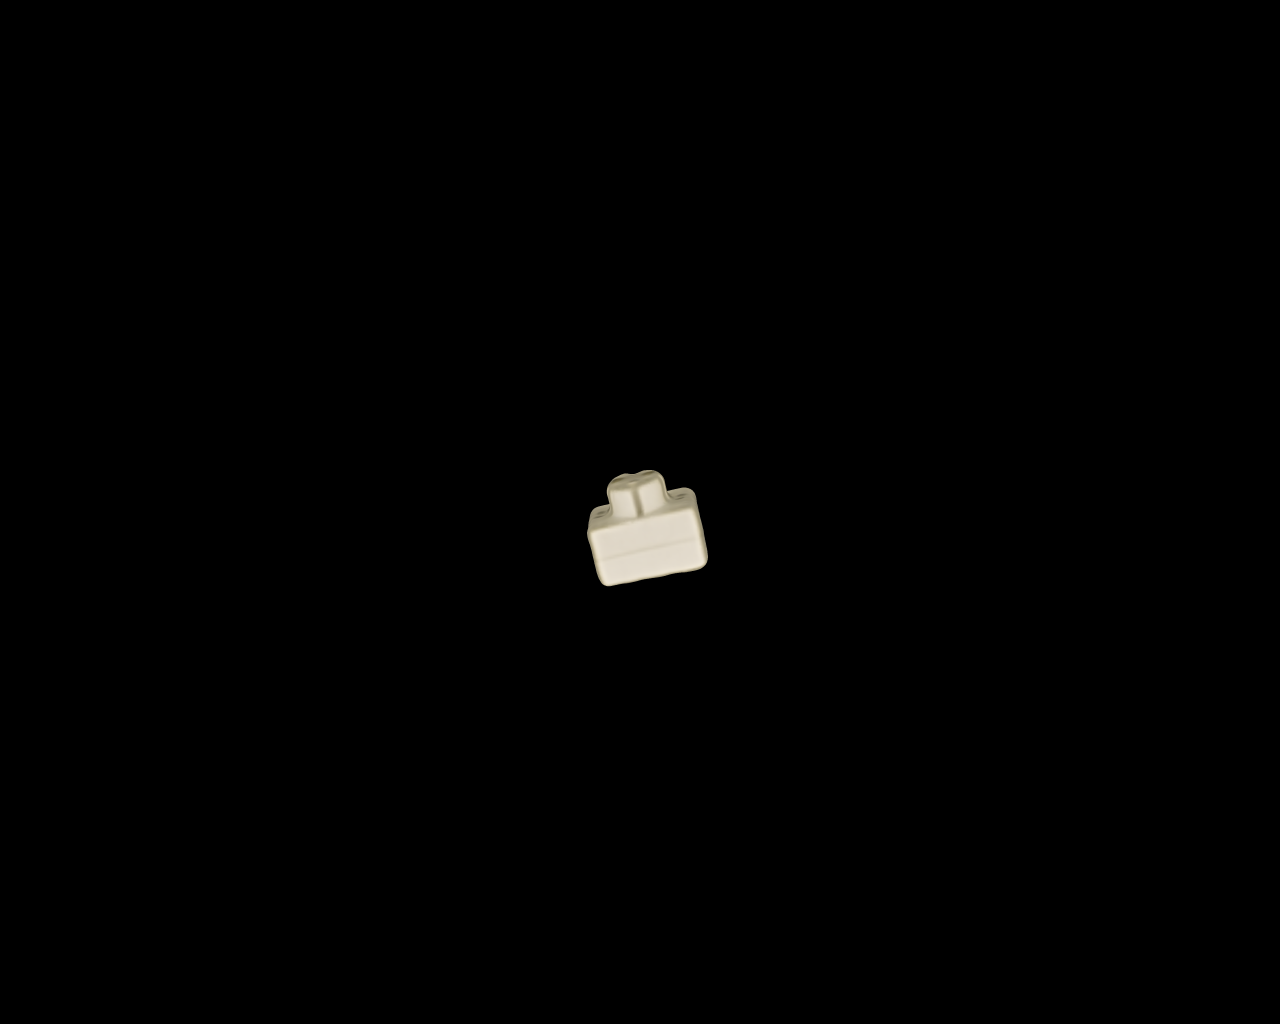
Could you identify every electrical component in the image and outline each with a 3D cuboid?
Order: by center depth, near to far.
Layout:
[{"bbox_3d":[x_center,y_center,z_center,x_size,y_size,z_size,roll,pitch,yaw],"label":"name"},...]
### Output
[{"bbox_3d":[0.001,-0.003,0.650,0.066,0.076,0.047,-13,16,4],"label":"electrical component"}]
